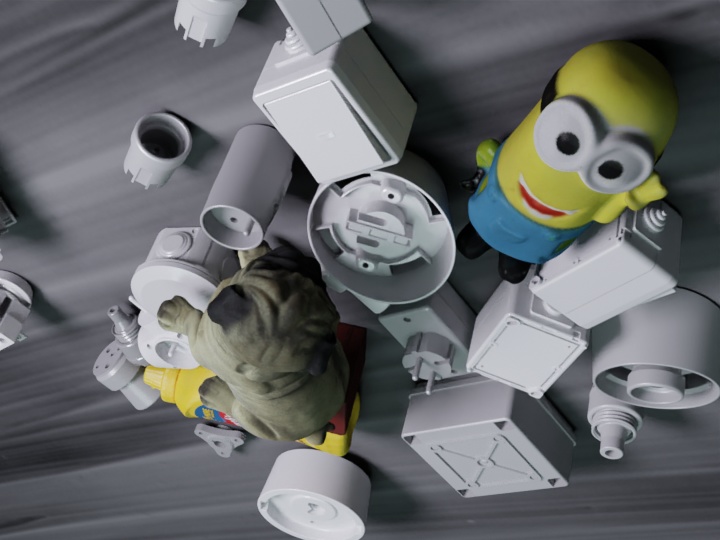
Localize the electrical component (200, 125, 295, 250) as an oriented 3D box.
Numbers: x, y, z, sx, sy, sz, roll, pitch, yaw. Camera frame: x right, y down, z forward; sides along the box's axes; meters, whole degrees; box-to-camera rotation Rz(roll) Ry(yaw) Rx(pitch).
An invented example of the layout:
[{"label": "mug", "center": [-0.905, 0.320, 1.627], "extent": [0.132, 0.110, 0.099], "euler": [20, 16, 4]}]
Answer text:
[{"label": "electrical component", "center": [-0.081, -0.047, 0.734], "extent": [0.044, 0.077, 0.079], "euler": [25, 142, -10]}]

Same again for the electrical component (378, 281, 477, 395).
[{"label": "electrical component", "center": [0.054, 0.057, 0.813], "extent": [0.047, 0.075, 0.083], "euler": [-15, 132, 35]}]

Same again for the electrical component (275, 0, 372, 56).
[{"label": "electrical component", "center": [-0.010, -0.165, 0.577], "extent": [0.077, 0.065, 0.047], "euler": [-29, 129, 7]}]

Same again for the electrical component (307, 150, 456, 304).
[{"label": "electrical component", "center": [0.015, -0.031, 0.718], "extent": [0.099, 0.064, 0.099], "euler": [3, 126, 4]}]

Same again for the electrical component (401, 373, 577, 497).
[{"label": "electrical component", "center": [0.110, 0.139, 0.909], "extent": [0.109, 0.056, 0.108], "euler": [-15, 132, 35]}]

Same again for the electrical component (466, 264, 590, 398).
[{"label": "electrical component", "center": [0.125, 0.037, 0.772], "extent": [0.062, 0.061, 0.096], "euler": [21, 142, -6]}]

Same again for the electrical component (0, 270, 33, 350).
[{"label": "electrical component", "center": [-0.318, 0.034, 0.942], "extent": [0.048, 0.055, 0.066], "euler": [-23, 127, 40]}]

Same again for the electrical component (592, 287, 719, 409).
[{"label": "electrical component", "center": [0.218, 0.061, 0.785], "extent": [0.099, 0.064, 0.099], "euler": [10, 155, 4]}]

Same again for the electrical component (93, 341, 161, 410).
[{"label": "electrical component", "center": [-0.210, 0.095, 0.986], "extent": [0.045, 0.045, 0.055], "euler": [-20, 129, 38]}]

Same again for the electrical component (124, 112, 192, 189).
[{"label": "electrical component", "center": [-0.142, -0.081, 0.746], "extent": [0.040, 0.040, 0.046], "euler": [27, 147, -13]}]

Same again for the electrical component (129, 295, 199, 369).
[{"label": "electrical component", "center": [-0.159, 0.043, 0.902], "extent": [0.077, 0.044, 0.079], "euler": [-19, 130, 37]}]

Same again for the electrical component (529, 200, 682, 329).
[{"label": "electrical component", "center": [0.167, -0.011, 0.696], "extent": [0.061, 0.061, 0.096], "euler": [34, 139, -20]}]

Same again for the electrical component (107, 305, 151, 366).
[{"label": "electrical component", "center": [-0.200, 0.055, 0.941], "extent": [0.035, 0.035, 0.061], "euler": [-7, 134, 28]}]

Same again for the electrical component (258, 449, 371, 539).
[{"label": "electrical component", "center": [-0.041, 0.217, 1.060], "extent": [0.108, 0.060, 0.108], "euler": [11, 142, 8]}]

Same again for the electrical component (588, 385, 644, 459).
[{"label": "electrical component", "center": [0.200, 0.117, 0.843], "extent": [0.043, 0.062, 0.043], "euler": [11, 142, 8]}]

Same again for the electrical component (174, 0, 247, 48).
[{"label": "electrical component", "center": [-0.088, -0.158, 0.630], "extent": [0.040, 0.040, 0.046], "euler": [24, 148, -8]}]

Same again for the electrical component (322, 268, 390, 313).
[{"label": "electrical component", "center": [0.000, 0.000, 0.788], "extent": [0.055, 0.045, 0.045], "euler": [29, 141, -15]}]

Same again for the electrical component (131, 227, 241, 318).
[{"label": "electrical component", "center": [-0.134, 0.008, 0.843], "extent": [0.080, 0.051, 0.080], "euler": [10, 142, 8]}]

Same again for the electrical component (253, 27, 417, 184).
[{"label": "electrical component", "center": [-0.018, -0.104, 0.652], "extent": [0.062, 0.061, 0.096], "euler": [-13, 133, 33]}]

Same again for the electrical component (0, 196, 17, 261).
[{"label": "electrical component", "center": [-0.323, -0.054, 0.819], "extent": [0.079, 0.063, 0.121], "euler": [-29, 137, -8]}]
